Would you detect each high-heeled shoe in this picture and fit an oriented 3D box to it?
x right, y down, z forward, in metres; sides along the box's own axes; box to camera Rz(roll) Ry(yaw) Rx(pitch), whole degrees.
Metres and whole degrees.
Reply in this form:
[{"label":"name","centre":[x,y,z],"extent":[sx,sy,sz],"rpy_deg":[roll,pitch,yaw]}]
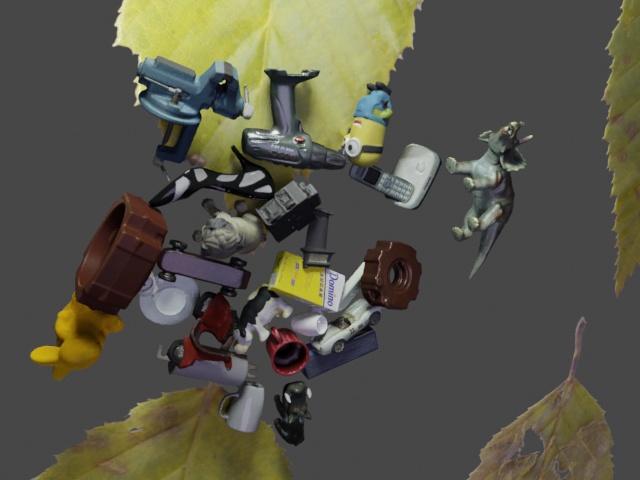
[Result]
[{"label":"high-heeled shoe","centre":[-0.210,-0.090,1.093],"extent":[0.249,0.086,0.145],"rpy_deg":[-37,101,-24]}]

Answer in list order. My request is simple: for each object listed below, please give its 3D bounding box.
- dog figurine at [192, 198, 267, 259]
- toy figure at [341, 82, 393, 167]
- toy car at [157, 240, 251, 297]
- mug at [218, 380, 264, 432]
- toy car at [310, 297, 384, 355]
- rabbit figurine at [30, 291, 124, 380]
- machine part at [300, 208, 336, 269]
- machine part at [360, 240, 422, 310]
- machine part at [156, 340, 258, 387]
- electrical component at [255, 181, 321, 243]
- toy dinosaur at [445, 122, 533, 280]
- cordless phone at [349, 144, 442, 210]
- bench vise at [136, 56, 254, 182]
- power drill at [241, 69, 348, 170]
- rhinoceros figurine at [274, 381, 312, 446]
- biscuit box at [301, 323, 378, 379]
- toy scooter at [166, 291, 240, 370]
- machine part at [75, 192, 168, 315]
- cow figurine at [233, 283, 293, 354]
[{"label":"dog figurine","centre":[-0.169,-0.002,1.096],"extent":[0.172,0.191,0.121],"rpy_deg":[2,108,-23]},{"label":"toy figure","centre":[0.111,-0.248,1.173],"extent":[0.089,0.082,0.180],"rpy_deg":[20,93,-6]},{"label":"toy car","centre":[-0.251,0.062,1.164],"extent":[0.202,0.053,0.089],"rpy_deg":[16,92,-21]},{"label":"mug","centre":[-0.186,0.394,1.298],"extent":[0.109,0.081,0.107],"rpy_deg":[20,88,-19]},{"label":"toy car","centre":[0.067,0.206,1.311],"extent":[0.202,0.074,0.056],"rpy_deg":[-35,122,-19]},{"label":"rabbit figurine","centre":[-0.481,0.196,1.056],"extent":[0.162,0.173,0.121],"rpy_deg":[-37,121,-10]},{"label":"machine part","centre":[-0.003,-0.004,1.229],"extent":[0.084,0.039,0.138],"rpy_deg":[1,96,-28]},{"label":"machine part","centre":[0.176,0.085,1.298],"extent":[0.179,0.056,0.179],"rpy_deg":[1,89,-41]},{"label":"machine part","centre":[-0.254,0.283,1.227],"extent":[0.243,0.079,0.079],"rpy_deg":[19,101,-27]},{"label":"electrical component","centre":[-0.062,-0.065,1.158],"extent":[0.134,0.058,0.114],"rpy_deg":[-37,159,-4]},{"label":"toy dinosaur","centre":[0.426,-0.109,1.336],"extent":[0.192,0.131,0.404],"rpy_deg":[-17,120,-14]},{"label":"cordless phone","centre":[0.171,-0.165,1.240],"extent":[0.184,0.089,0.146],"rpy_deg":[24,99,-7]},{"label":"bench vise","centre":[-0.251,-0.236,1.027],"extent":[0.223,0.129,0.240],"rpy_deg":[10,125,-33]},{"label":"power drill","centre":[-0.045,-0.250,1.118],"extent":[0.232,0.086,0.207],"rpy_deg":[0,115,-14]},{"label":"rhinoceros figurine","centre":[-0.068,0.425,1.332],"extent":[0.073,0.112,0.190],"rpy_deg":[-3,117,-18]},{"label":"biscuit box","centre":[0.041,0.273,1.348],"extent":[0.203,0.059,0.062],"rpy_deg":[-20,116,-14]},{"label":"toy scooter","centre":[-0.232,0.209,1.167],"extent":[0.135,0.075,0.184],"rpy_deg":[28,66,0]},{"label":"machine part","centre":[-0.376,0.025,1.017],"extent":[0.087,0.202,0.201],"rpy_deg":[31,95,-29]},{"label":"cow figurine","centre":[-0.153,0.182,1.235],"extent":[0.167,0.068,0.098],"rpy_deg":[-45,112,-5]}]
